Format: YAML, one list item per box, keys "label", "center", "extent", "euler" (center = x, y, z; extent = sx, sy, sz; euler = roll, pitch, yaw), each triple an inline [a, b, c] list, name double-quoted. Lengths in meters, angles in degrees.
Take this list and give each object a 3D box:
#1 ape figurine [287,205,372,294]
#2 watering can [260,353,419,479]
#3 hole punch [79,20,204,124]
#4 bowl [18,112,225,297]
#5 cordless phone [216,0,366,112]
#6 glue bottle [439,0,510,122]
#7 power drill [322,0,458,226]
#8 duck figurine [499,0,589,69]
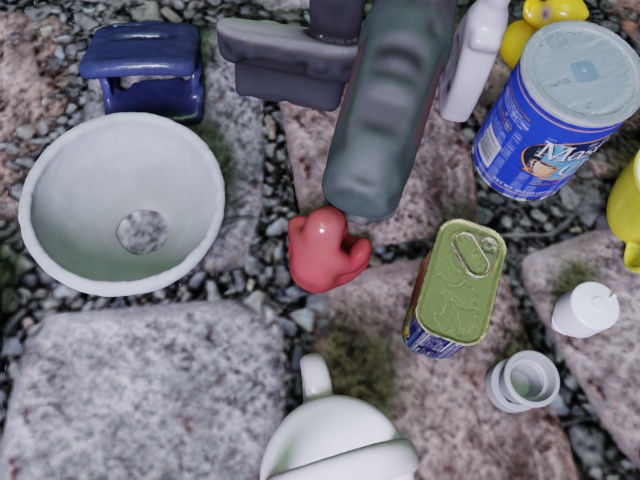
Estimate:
- label: "ape figurine"
  center: [0.005, 0.002, 0.492]
  extent: [0.077, 0.092, 0.076]
  euler: [39, 71, 12]
- label: "watering can"
  center: [0.014, 0.161, 0.374]
  extent: [0.101, 0.194, 0.172]
  euler: [-32, 73, -14]
- label: "hole punch"
  center: [-0.169, -0.173, 0.551]
  extent: [0.108, 0.091, 0.101]
  euler: [-4, 69, -5]
- label: "bowl"
  center: [-0.163, -0.023, 0.500]
  extent: [0.167, 0.075, 0.167]
  euler: [1, 68, -3]
- label: "cordless phone"
  center: [-0.023, -0.212, 0.525]
  extent: [0.147, 0.185, 0.094]
  euler: [6, 68, -1]
- label: "glue bottle"
  center: [0.148, -0.188, 0.533]
  extent: [0.037, 0.173, 0.078]
  euler: [6, 68, -1]
- label: "power drill"
  center: [0.054, -0.109, 0.476]
  extent: [0.075, 0.208, 0.230]
  euler: [15, 68, 3]
- label: "duck figurine"
  center: [0.248, -0.215, 0.597]
  extent: [0.104, 0.086, 0.077]
  euler: [32, 70, 9]
